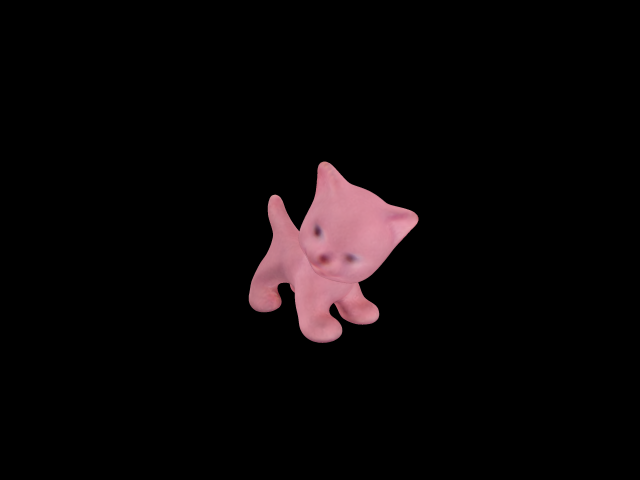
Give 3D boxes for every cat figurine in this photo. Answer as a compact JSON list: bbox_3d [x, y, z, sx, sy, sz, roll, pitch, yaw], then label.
[{"bbox_3d":[0.004,0.001,0.400,0.067,0.118,0.127,-14,22,-40],"label":"cat figurine"}]
